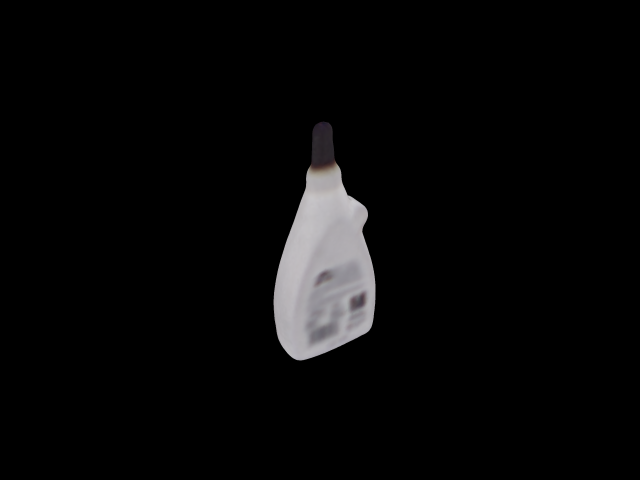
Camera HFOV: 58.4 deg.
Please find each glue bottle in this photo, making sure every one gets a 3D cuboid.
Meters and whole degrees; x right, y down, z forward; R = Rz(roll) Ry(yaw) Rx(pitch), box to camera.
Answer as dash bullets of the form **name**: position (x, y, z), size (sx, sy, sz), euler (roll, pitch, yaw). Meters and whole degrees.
- **glue bottle**: position (0.004, 0.001, 0.400), size (0.078, 0.173, 0.037), euler (-18, 35, -26)
